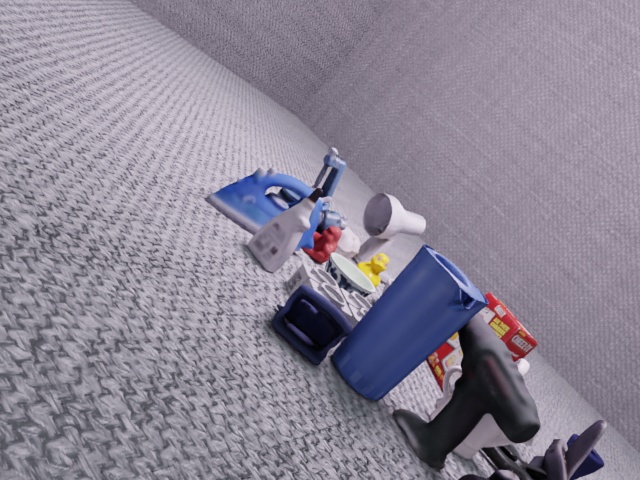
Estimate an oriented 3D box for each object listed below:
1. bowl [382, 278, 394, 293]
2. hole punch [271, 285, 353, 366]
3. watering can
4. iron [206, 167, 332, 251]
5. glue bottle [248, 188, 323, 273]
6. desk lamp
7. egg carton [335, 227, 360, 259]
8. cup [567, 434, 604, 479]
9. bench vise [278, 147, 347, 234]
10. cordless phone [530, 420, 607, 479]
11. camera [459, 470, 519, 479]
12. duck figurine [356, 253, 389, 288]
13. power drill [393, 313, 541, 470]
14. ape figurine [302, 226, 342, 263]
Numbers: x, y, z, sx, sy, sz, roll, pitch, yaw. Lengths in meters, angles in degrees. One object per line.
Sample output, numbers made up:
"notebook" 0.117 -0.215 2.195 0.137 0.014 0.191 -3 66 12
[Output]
"bowl" 0.201 0.173 1.360 0.168 0.074 0.167 40 13 -10
"hole punch" -0.008 0.117 0.874 0.108 0.091 0.101 42 12 0
"watering can" 0.299 0.286 1.001 0.173 0.194 0.101 41 12 -4
"iron" -0.091 -0.080 1.170 0.259 0.141 0.118 30 17 -44
"glue bottle" -0.053 -0.027 1.031 0.078 0.173 0.037 49 14 28
"desk lamp" 0.184 -0.009 1.599 0.204 0.213 0.117 31 16 -41
"egg carton" 0.036 -0.015 1.504 0.150 0.069 0.107 47 13 22
"cup" 0.614 0.531 1.367 0.118 0.095 0.091 32 16 -38
"bench vise" -0.002 -0.105 1.344 0.208 0.219 0.121 25 21 -53
"cordless phone" 0.541 0.449 1.210 0.094 0.185 0.148 47 13 21
"camera" 0.247 0.367 0.787 0.137 0.100 0.143 40 13 -10
"duck figurine" 0.145 0.071 1.509 0.077 0.086 0.104 40 12 -8
"power drill" 0.218 0.237 0.887 0.076 0.208 0.229 30 17 -44
"ape figurine" 0.012 0.005 1.312 0.076 0.092 0.077 34 15 -33
